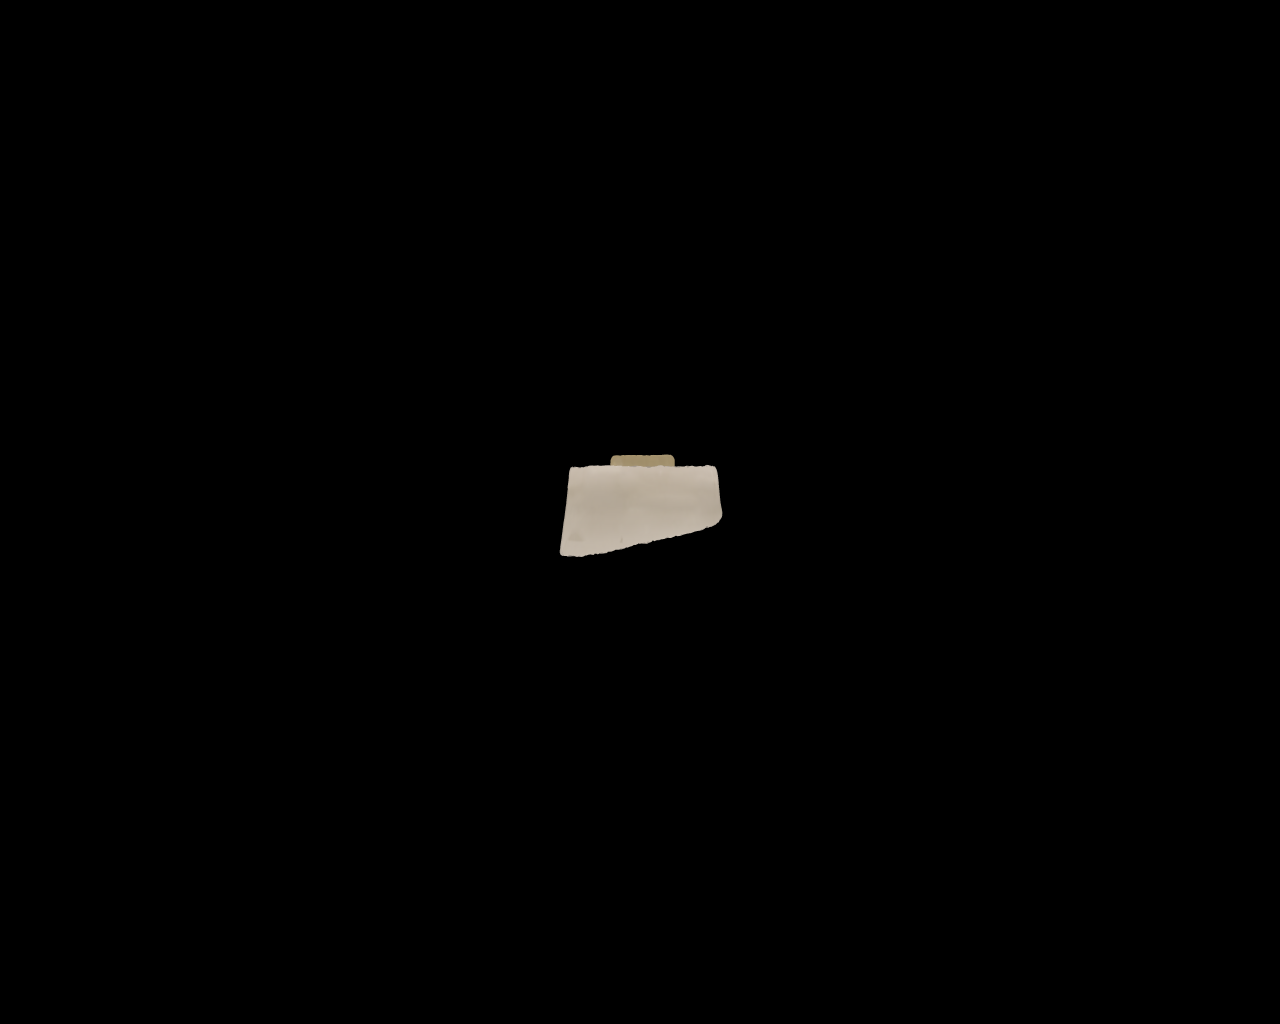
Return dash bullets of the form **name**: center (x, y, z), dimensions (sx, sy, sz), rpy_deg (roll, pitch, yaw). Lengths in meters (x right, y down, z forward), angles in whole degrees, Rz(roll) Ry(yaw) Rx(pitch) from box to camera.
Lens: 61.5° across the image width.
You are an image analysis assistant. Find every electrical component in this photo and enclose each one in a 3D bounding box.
- **electrical component**: center (0.001, -0.003, 0.650), dimensions (0.099, 0.064, 0.099), rpy_deg (0, 0, 0)
